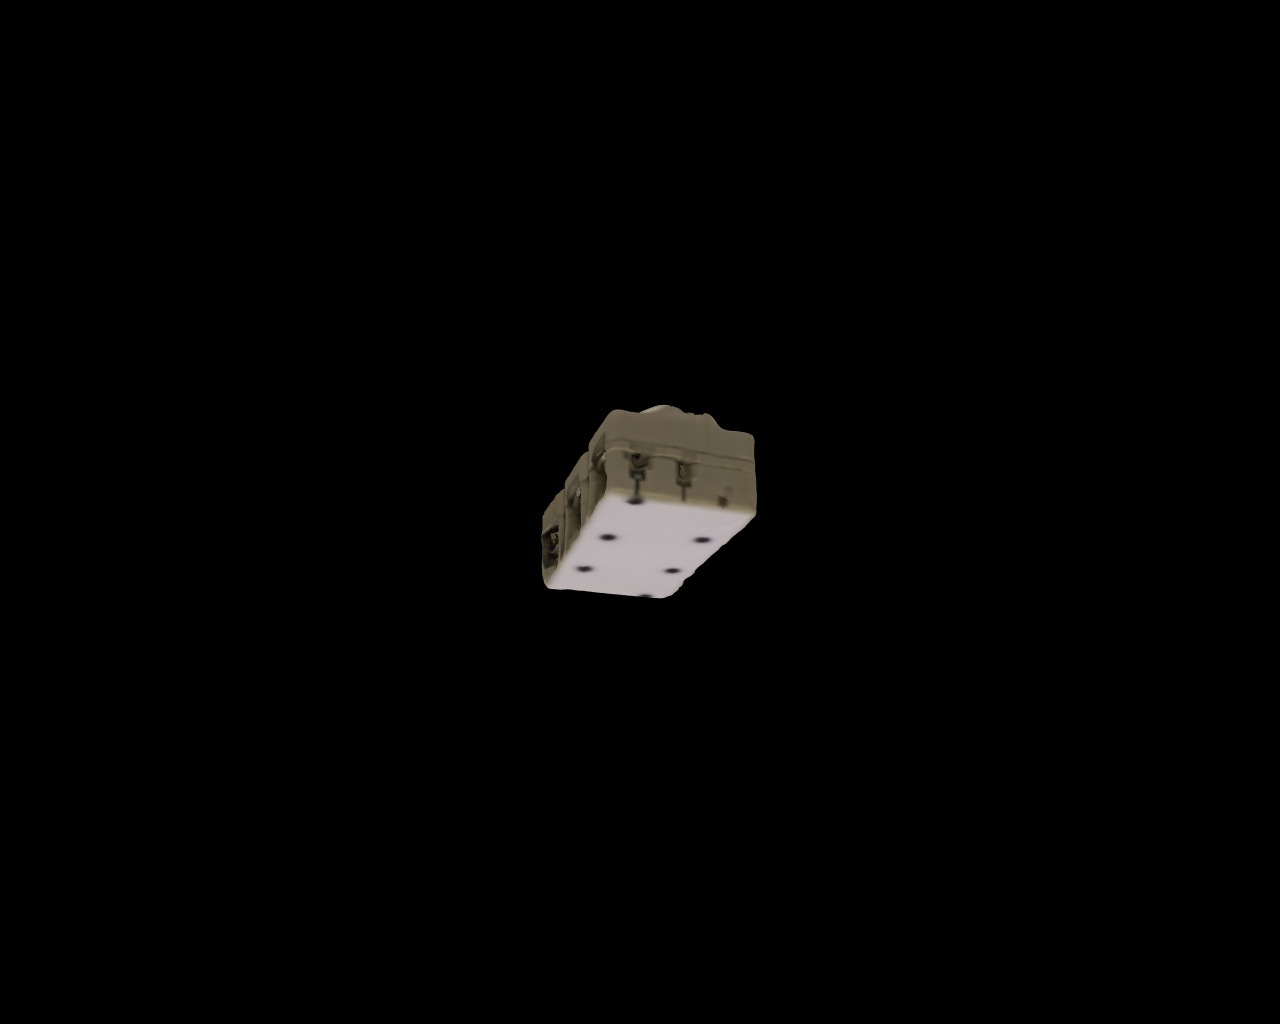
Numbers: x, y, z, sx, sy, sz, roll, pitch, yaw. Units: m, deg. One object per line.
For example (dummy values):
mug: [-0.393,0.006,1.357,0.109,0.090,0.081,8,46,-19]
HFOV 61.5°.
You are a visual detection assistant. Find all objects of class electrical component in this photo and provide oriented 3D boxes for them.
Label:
electrical component: [0.001,-0.003,0.650,0.089,0.062,0.150,8,-26,-18]
